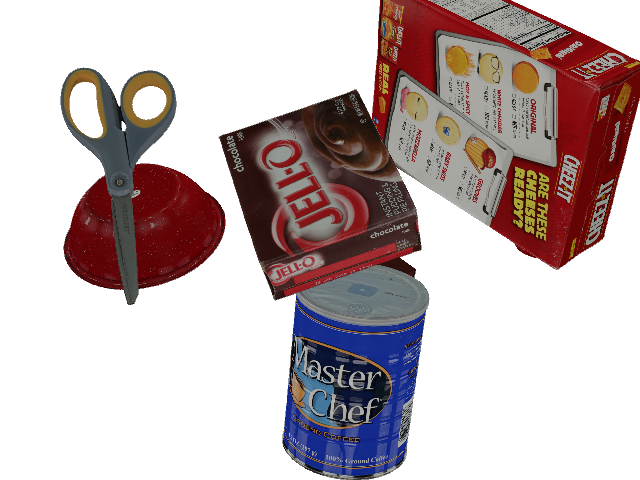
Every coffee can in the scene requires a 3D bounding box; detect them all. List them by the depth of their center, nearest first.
[{"bbox_3d":[0.026,0.100,0.839,0.103,0.140,0.103,5,22,-2],"label":"coffee can"}]

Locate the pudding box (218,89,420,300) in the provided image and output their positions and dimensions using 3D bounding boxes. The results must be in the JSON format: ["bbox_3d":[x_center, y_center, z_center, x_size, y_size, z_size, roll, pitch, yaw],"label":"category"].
[{"bbox_3d":[-0.002,-0.028,0.617,0.090,0.113,0.039,-19,-44,-3],"label":"pudding box"}]

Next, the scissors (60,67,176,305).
[{"bbox_3d":[-0.133,-0.053,0.796,0.096,0.202,0.016,-21,-24,-14],"label":"scissors"}]

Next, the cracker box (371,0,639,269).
[{"bbox_3d":[0.139,-0.103,0.848,0.072,0.164,0.214,-29,48,-33],"label":"cracker box"}]

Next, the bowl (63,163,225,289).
[{"bbox_3d":[-0.176,-0.026,1.034,0.162,0.055,0.162,-5,41,4],"label":"bowl"}]

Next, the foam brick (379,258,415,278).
[{"bbox_3d":[0.048,0.037,1.066,0.052,0.051,0.078,-26,47,-36],"label":"foam brick"}]

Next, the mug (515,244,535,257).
[{"bbox_3d":[0.276,-0.033,1.249,0.117,0.081,0.093,-24,32,-39],"label":"mug"}]
